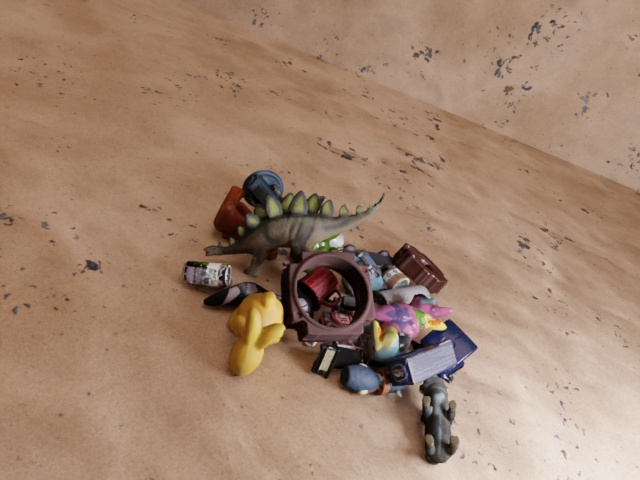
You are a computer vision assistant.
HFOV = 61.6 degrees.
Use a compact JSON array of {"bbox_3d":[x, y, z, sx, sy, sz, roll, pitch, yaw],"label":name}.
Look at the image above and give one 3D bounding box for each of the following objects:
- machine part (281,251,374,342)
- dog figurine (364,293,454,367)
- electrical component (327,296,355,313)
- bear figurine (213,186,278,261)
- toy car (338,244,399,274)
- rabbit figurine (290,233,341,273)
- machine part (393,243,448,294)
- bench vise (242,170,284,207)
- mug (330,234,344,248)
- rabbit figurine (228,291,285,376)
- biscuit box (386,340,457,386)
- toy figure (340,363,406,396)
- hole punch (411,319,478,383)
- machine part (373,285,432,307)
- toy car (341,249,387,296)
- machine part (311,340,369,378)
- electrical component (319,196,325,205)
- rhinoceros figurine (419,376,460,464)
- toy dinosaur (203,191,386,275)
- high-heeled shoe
[{"bbox_3d":[0.017,0.128,1.231,0.201,0.087,0.201,3,68,-18],"label":"machine part"},{"bbox_3d":[0.218,0.215,1.305,0.219,0.108,0.192,-2,44,-6],"label":"dog figurine"},{"bbox_3d":[0.071,0.169,1.368,0.102,0.078,0.045,13,70,-21],"label":"electrical component"},{"bbox_3d":[-0.181,-0.041,1.446,0.196,0.120,0.132,23,30,-7],"label":"bear figurine"},{"bbox_3d":[0.138,0.064,1.568,0.202,0.056,0.074,9,43,-21],"label":"toy car"},{"bbox_3d":[-0.003,-0.004,1.462,0.159,0.170,0.121,30,32,6],"label":"rabbit figurine"},{"bbox_3d":[0.301,0.085,1.596,0.179,0.056,0.179,38,17,-13],"label":"machine part"},{"bbox_3d":[-0.142,-0.127,1.565,0.223,0.129,0.241,36,16,-31],"label":"bench vise"},{"bbox_3d":[0.015,-0.014,1.580,0.107,0.080,0.110,30,25,-16],"label":"mug"},{"bbox_3d":[-0.133,0.203,1.134,0.122,0.162,0.173,32,50,-11],"label":"rabbit figurine"},{"bbox_3d":[0.237,0.282,1.236,0.202,0.059,0.063,-4,77,-48],"label":"biscuit box"},{"bbox_3d":[0.121,0.314,1.207,0.154,0.064,0.058,16,-3,-22],"label":"toy figure"},{"bbox_3d":[0.322,0.276,1.368,0.116,0.092,0.142,-17,55,-41],"label":"hole punch"},{"bbox_3d":[0.217,0.167,1.457,0.243,0.079,0.079,-6,45,-38],"label":"machine part"},{"bbox_3d":[0.110,0.103,1.444,0.103,0.161,0.109,-33,63,-3],"label":"toy car"},{"bbox_3d":[0.046,0.271,1.213,0.139,0.084,0.039,12,9,-35],"label":"machine part"},{"bbox_3d":[-0.030,-0.095,1.617,0.075,0.119,0.048,-11,49,-39],"label":"electrical component"},{"bbox_3d":[0.256,0.382,1.161,0.073,0.112,0.190,-3,48,8],"label":"rhinoceros figurine"},{"bbox_3d":[-0.056,-0.022,1.346,0.472,0.198,0.105,-8,2,-9],"label":"toy dinosaur"},{"bbox_3d":[-0.138,0.164,1.263,0.249,0.086,0.145,-15,82,-21],"label":"high-heeled shoe"}]
